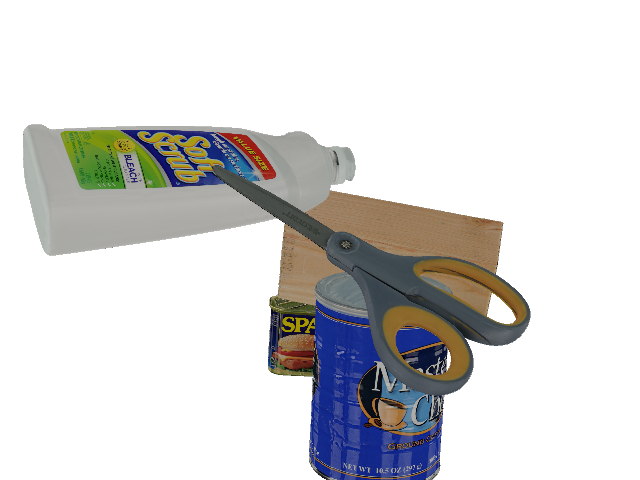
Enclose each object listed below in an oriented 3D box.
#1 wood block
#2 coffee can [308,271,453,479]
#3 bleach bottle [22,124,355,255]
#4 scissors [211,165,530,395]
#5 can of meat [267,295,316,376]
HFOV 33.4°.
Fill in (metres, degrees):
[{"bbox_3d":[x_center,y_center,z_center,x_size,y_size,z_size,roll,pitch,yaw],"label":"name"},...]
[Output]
[{"bbox_3d":[0.070,0.020,1.067,0.206,0.090,0.090,11,30,8],"label":"wood block"},{"bbox_3d":[0.044,0.103,0.808,0.103,0.140,0.103,2,15,-1],"label":"coffee can"},{"bbox_3d":[-0.095,-0.052,0.829,0.250,0.103,0.068,-8,-41,-21],"label":"bleach bottle"},{"bbox_3d":[0.013,0.022,0.583,0.202,0.096,0.016,20,-40,10],"label":"scissors"},{"bbox_3d":[-0.013,0.115,1.275,0.102,0.084,0.057,3,14,-3],"label":"can of meat"}]
